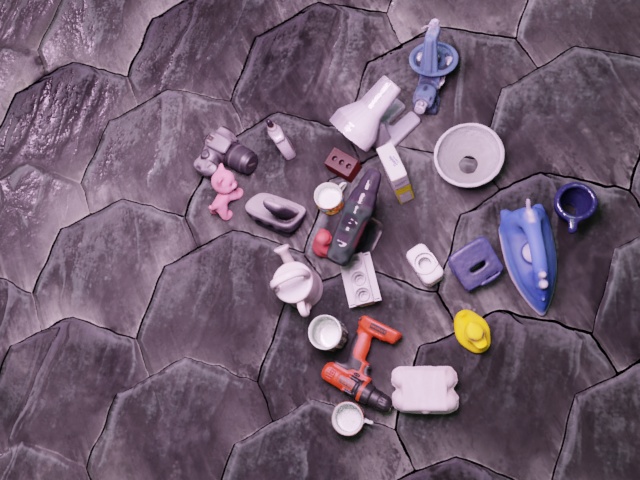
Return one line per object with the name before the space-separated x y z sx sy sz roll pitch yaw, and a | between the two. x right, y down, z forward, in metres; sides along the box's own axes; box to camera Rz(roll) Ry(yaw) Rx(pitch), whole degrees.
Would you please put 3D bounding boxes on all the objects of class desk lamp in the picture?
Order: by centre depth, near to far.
desk lamp | 0.136 -0.300 1.408 0.203 0.214 0.117 -44 71 -1

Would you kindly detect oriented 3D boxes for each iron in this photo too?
iron | 0.483 0.036 1.287 0.118 0.142 0.258 -11 74 10

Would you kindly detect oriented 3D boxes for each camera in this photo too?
camera | -0.247 -0.219 1.530 0.136 0.101 0.143 29 84 17

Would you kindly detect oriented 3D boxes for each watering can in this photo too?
watering can | -0.066 0.097 1.362 0.101 0.194 0.172 -42 71 0

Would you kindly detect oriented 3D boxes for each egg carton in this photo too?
egg carton | 0.238 0.341 1.301 0.150 0.069 0.107 -4 75 11

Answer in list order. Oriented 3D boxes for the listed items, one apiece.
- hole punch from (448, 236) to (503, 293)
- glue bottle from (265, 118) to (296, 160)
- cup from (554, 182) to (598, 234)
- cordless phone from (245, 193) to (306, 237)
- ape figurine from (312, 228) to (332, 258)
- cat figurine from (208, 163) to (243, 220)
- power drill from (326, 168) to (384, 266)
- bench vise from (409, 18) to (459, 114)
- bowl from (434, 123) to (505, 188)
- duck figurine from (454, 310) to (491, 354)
hole punch | 0.365 0.058 1.334 0.108 0.091 0.101 -33 72 3
glue bottle | -0.109 -0.269 1.474 0.037 0.173 0.078 -32 72 3
cup | 0.578 -0.063 1.316 0.091 0.095 0.118 7 78 14
cordless phone | -0.124 -0.084 1.425 0.147 0.185 0.094 19 81 16
ape figurine | 0.013 0.005 1.422 0.076 0.092 0.078 -17 73 8
cat figurine | -0.257 -0.129 1.500 0.067 0.118 0.128 21 81 17
power drill | 0.093 -0.039 1.355 0.075 0.209 0.230 23 82 17
bench vise | 0.281 -0.422 1.404 0.121 0.220 0.207 -4 75 11
bowl | 0.364 -0.197 1.407 0.167 0.075 0.167 -3 76 11
duck figurine | 0.347 0.206 1.303 0.077 0.086 0.104 -29 72 4
